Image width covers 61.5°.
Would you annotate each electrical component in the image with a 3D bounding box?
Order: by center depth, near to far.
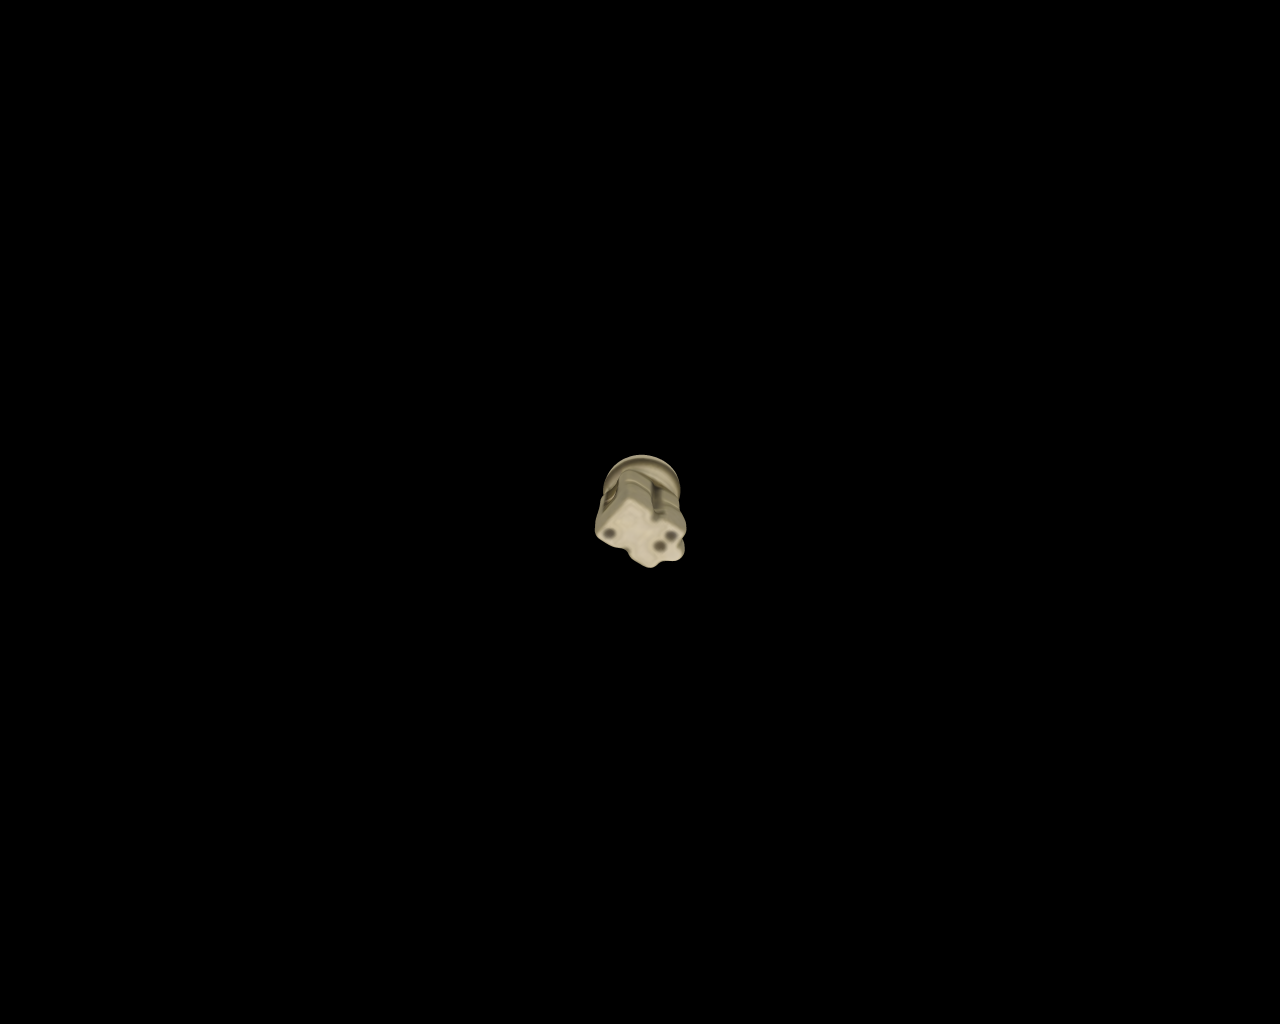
[{"bbox_3d":[0.001,-0.003,0.650,0.066,0.048,0.055,33,29,-21],"label":"electrical component"}]
